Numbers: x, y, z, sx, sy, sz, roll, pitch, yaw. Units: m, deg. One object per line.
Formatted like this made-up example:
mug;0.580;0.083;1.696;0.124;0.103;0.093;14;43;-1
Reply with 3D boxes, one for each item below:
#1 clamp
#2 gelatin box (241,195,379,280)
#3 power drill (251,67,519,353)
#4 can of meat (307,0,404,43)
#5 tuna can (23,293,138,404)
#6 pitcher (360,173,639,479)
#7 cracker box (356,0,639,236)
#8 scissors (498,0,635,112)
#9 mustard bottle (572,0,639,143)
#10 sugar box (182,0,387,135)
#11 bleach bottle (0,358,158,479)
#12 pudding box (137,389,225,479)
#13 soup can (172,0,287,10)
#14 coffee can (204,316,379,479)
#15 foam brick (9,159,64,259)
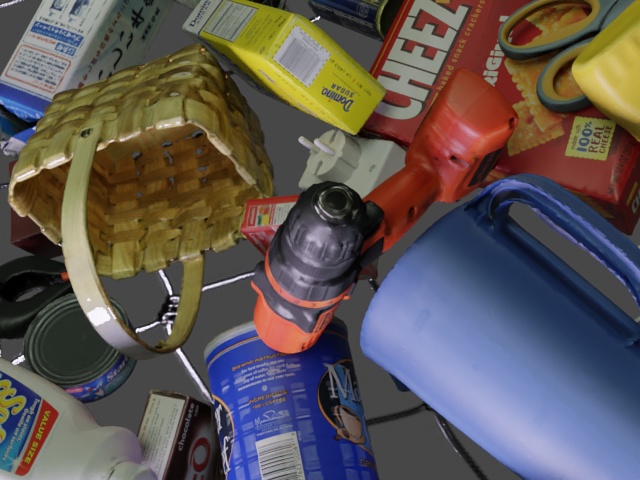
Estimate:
clamp;-0.278;0.047;0.891;0.171;0.039;0.120;-18;53;-5
gelatin box;-0.005;0.001;0.773;0.073;0.089;0.030;-4;60;23
power drill;0.037;-0.023;0.645;0.057;0.185;0.187;45;65;9
can of meat;0.048;-0.212;0.852;0.084;0.057;0.102;29;83;33
tuna can;-0.187;0.085;0.840;0.086;0.034;0.086;-6;54;8
pitcher;0.154;0.084;0.645;0.145;0.149;0.243;-45;62;-9
cracker box;0.148;-0.116;0.761;0.214;0.072;0.164;21;80;30
scissors;0.215;-0.142;0.688;0.202;0.016;0.096;-13;66;20
mustard bottle;0.248;-0.064;0.659;0.096;0.058;0.191;-43;100;-9
sugar box;-0.032;-0.135;0.796;0.048;0.093;0.176;-55;30;-4
bleach bottle;-0.203;0.137;0.747;0.251;0.068;0.102;8;50;39
pudding box;-0.098;0.170;0.750;0.039;0.090;0.113;4;72;26
soup can;-0.086;-0.225;0.909;0.102;0.068;0.068;27;83;30
coffee can;-0.018;0.133;0.721;0.103;0.102;0.140;-20;64;16
foam brick;-0.227;-0.030;0.907;0.053;0.051;0.078;-16;65;17
